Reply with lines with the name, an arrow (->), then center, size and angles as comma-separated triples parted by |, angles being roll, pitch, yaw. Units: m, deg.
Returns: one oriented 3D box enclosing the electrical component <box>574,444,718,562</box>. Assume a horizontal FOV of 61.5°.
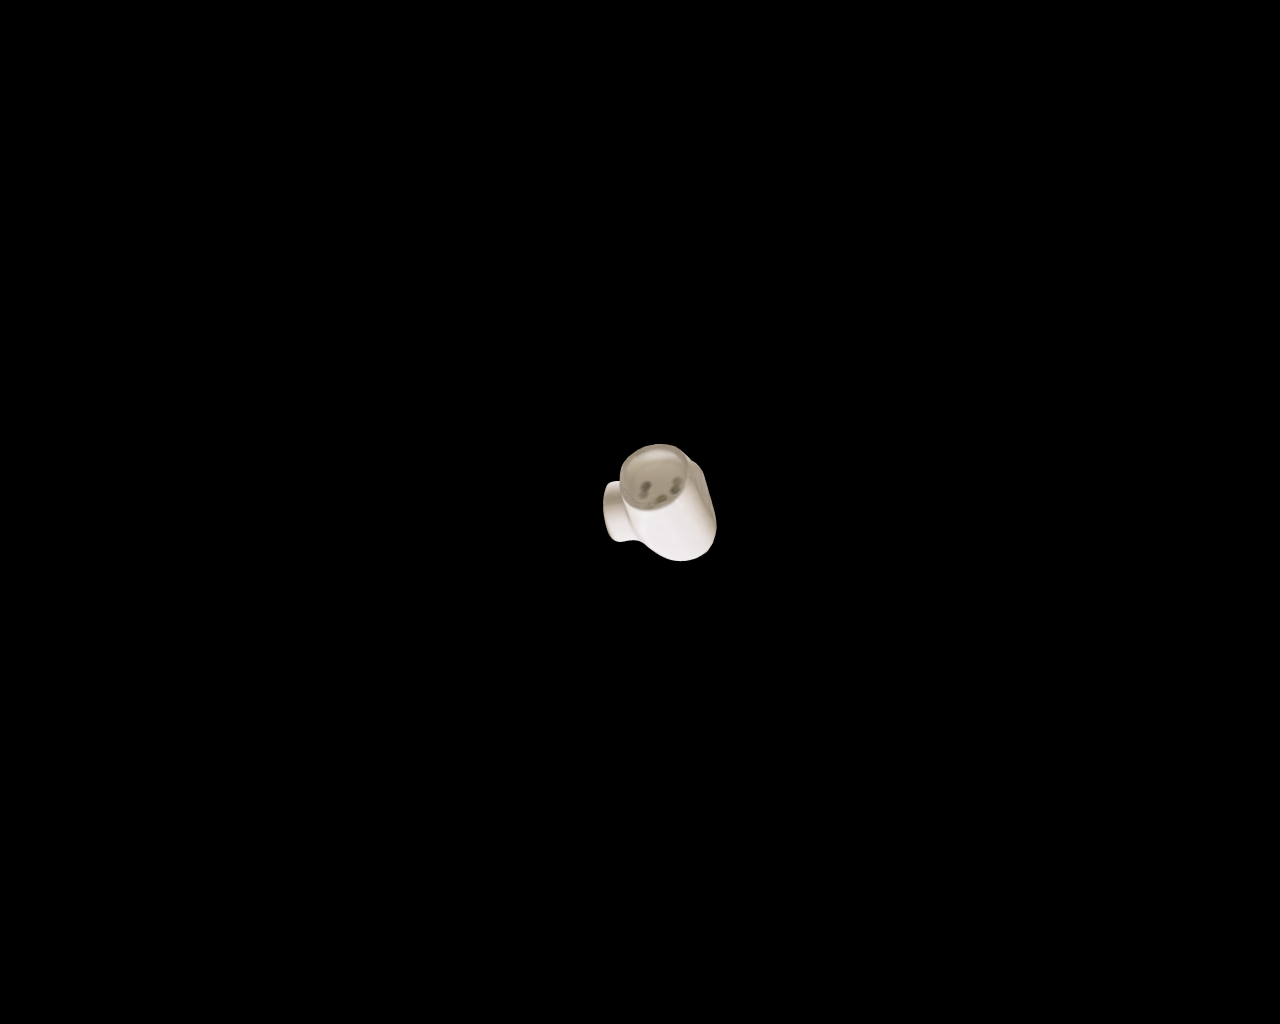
electrical component -> 0.001, -0.003, 0.650 | 0.079, 0.044, 0.077 | -7, -27, 14
